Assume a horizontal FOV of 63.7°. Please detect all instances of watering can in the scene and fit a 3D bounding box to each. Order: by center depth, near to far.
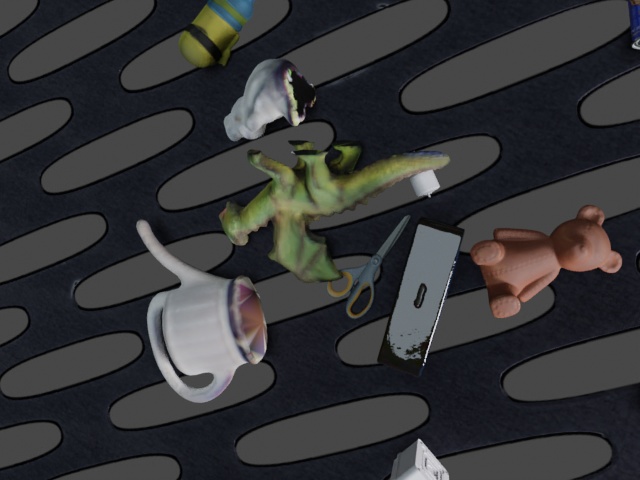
[{"bbox_3d":[-0.216,0.114,0.922,0.223,0.104,0.348,-13,88,15],"label":"watering can"}]

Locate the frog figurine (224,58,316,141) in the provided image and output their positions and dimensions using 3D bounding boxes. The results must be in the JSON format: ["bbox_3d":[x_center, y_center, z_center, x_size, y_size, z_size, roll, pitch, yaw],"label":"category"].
[{"bbox_3d":[-0.104,-0.240,0.886,0.159,0.120,0.140,-6,57,24],"label":"frog figurine"}]

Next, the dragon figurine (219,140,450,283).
[{"bbox_3d":[0.003,-0.044,0.876,0.411,0.124,0.240,7,107,19],"label":"dragon figurine"}]
